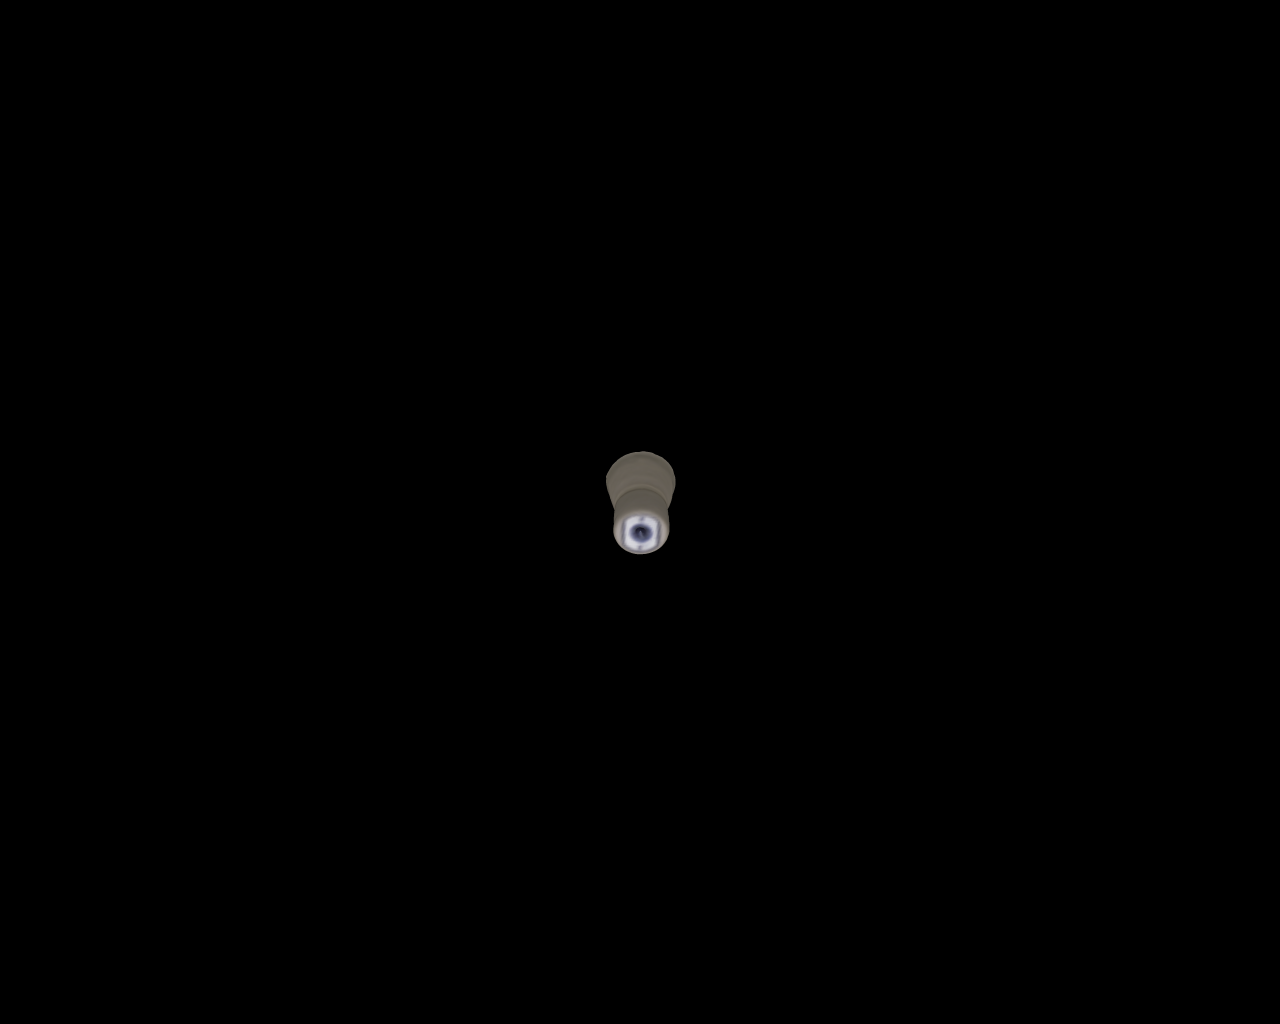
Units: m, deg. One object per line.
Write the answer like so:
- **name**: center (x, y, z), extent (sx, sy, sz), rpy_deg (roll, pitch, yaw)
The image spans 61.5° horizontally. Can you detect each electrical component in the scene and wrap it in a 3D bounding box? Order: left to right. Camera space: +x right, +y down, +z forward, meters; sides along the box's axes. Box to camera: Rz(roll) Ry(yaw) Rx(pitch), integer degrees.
- **electrical component**: center (0.001, -0.003, 0.650), extent (0.044, 0.044, 0.065), rpy_deg (0, 32, 0)
